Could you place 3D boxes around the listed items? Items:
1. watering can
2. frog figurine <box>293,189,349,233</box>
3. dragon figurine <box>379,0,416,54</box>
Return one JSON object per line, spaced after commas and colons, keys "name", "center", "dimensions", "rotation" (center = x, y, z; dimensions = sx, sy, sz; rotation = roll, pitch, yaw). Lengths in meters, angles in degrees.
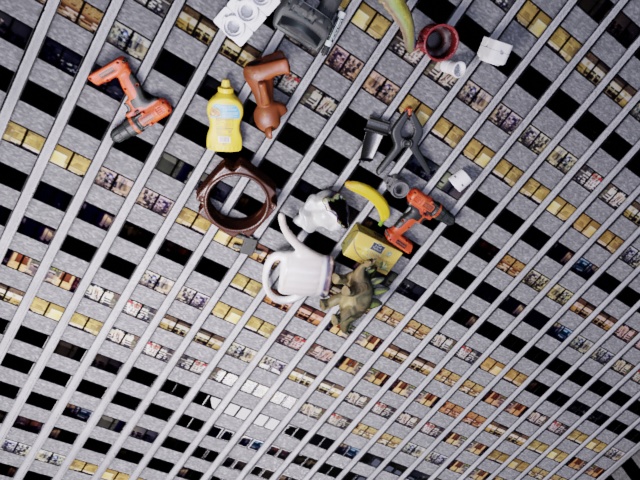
{"name": "watering can", "center": [-0.058, 0.071, 1.588], "dimensions": [0.224, 0.106, 0.340], "rotation": [5, 125, -11]}
{"name": "frog figurine", "center": [0.005, -0.078, 1.550], "dimensions": [0.158, 0.125, 0.136], "rotation": [-18, 136, 44]}
{"name": "dragon figurine", "center": [0.119, -0.655, 1.245], "dimensions": [0.243, 0.124, 0.403], "rotation": [-5, 111, -3]}
